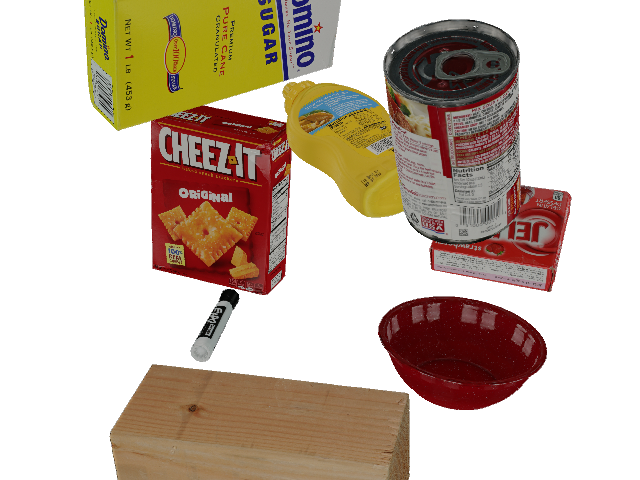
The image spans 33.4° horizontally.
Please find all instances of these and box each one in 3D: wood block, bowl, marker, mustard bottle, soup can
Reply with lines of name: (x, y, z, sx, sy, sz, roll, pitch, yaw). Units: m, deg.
wood block: (-0.041, 0.163, 0.807, 0.206, 0.090, 0.090, 5, 32, 14)
bowl: (0.134, 0.116, 1.033, 0.162, 0.055, 0.162, 3, 26, -2)
marker: (-0.098, 0.078, 1.013, 0.020, 0.020, 0.121, 0, 23, 10)
mustard bottle: (0.024, -0.098, 0.992, 0.096, 0.058, 0.192, -26, 47, -23)
soup can: (0.073, -0.055, 0.566, 0.068, 0.068, 0.102, 0, -44, 12)

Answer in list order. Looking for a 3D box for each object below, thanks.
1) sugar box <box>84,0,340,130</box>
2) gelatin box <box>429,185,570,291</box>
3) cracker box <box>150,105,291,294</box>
sugar box: (-0.066, -0.140, 0.696, 0.175, 0.093, 0.048, -21, 46, -30)
gelatin box: (0.130, -0.007, 0.770, 0.089, 0.073, 0.030, 10, -37, 16)
cracker box: (-0.125, -0.051, 1.323, 0.164, 0.214, 0.072, 13, 30, 17)
